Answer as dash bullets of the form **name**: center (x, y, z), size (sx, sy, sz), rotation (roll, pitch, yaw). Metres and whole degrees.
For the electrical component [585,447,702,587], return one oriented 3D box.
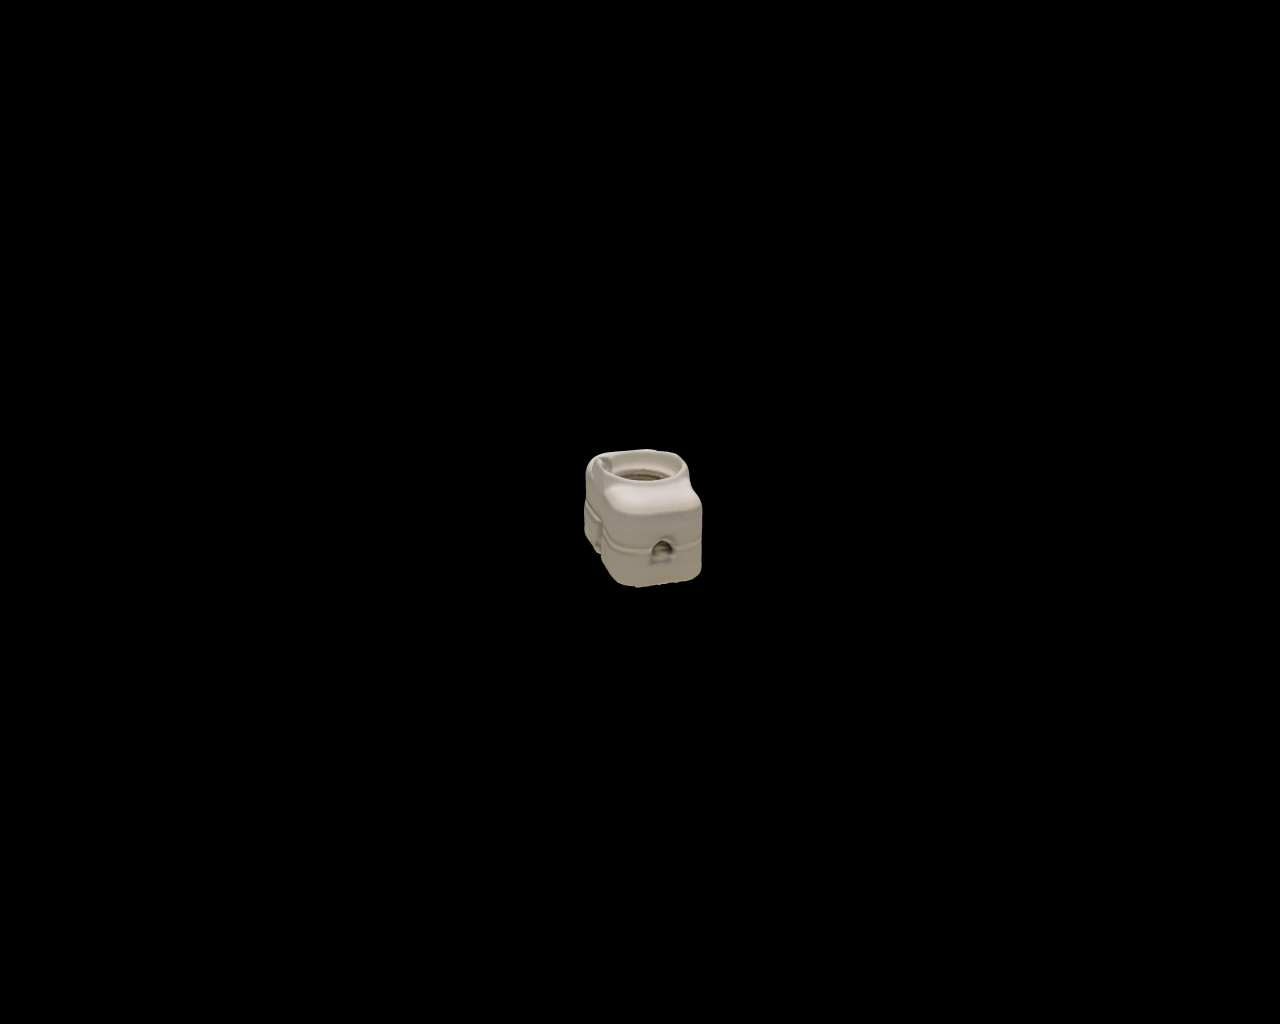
- **electrical component**: center (0.001, -0.003, 0.650), size (0.054, 0.059, 0.095), rotation (-6, 23, -14)
